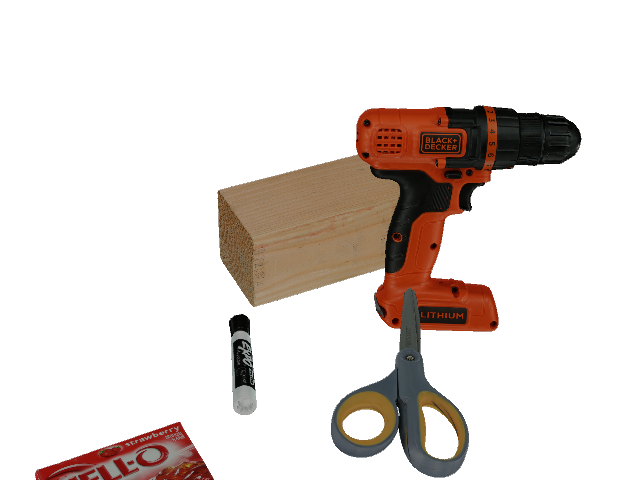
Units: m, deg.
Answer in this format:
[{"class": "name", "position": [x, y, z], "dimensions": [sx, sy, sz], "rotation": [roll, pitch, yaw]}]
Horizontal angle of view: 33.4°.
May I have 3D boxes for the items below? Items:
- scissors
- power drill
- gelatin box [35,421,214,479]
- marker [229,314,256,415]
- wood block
[{"class": "scissors", "position": [0.044, 0.090, 0.732], "dimensions": [0.096, 0.016, 0.202], "rotation": [-1, 30, -11]}, {"class": "power drill", "position": [0.118, -0.020, 0.890], "dimensions": [0.184, 0.188, 0.057], "rotation": [2, 15, -1]}, {"class": "gelatin box", "position": [-0.106, 0.142, 0.592], "dimensions": [0.089, 0.030, 0.073], "rotation": [-16, 28, -20]}, {"class": "marker", "position": [-0.066, 0.100, 0.893], "dimensions": [0.020, 0.020, 0.121], "rotation": [0, 31, -7]}, {"class": "wood block", "position": [0.008, -0.017, 1.086], "dimensions": [0.205, 0.090, 0.091], "rotation": [-16, 41, -22]}]
